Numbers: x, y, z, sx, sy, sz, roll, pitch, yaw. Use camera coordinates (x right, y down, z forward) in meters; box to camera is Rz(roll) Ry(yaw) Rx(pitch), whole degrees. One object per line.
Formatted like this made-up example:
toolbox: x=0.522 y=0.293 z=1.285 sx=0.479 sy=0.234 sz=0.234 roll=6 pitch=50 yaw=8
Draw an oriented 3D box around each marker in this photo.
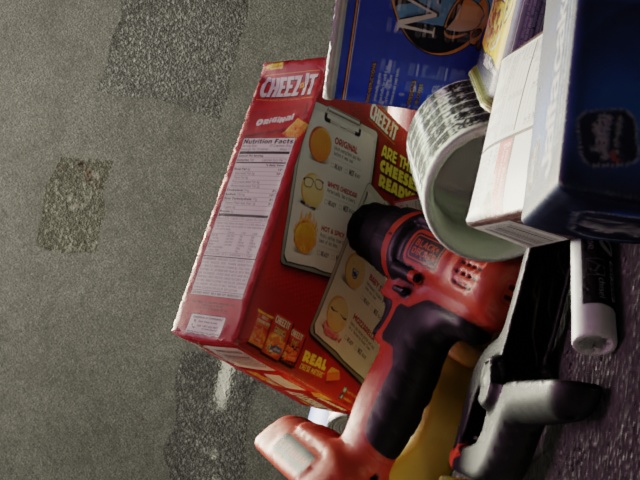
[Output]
marker: x=0.122 y=-0.005 z=0.480 sx=0.020 sy=0.020 sz=0.121 roll=98 pitch=180 yaw=-55

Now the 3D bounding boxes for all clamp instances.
clamp: x=0.101 y=0.078 z=0.532 sx=0.120 sy=0.039 sz=0.172 roll=-75 pitch=-3 yaw=-51

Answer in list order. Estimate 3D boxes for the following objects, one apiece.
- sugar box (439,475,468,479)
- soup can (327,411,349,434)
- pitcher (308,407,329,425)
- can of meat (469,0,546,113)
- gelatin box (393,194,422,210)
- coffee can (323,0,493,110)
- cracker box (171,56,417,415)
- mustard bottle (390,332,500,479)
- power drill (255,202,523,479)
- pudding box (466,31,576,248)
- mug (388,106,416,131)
sugar box: x=0.075 y=0.225 z=0.638 sx=0.176 sy=0.048 sz=0.093 roll=93 pitch=-175 yaw=-50
soup can: x=0.047 y=0.126 z=0.924 sx=0.068 sy=0.068 sz=0.102 roll=98 pitch=-175 yaw=-52
pitcher: x=0.039 y=0.228 z=0.983 sx=0.149 sy=0.145 sz=0.242 roll=121 pitch=165 yaw=-56
can of meat: x=0.119 y=-0.114 z=0.567 sx=0.102 sy=0.057 sz=0.084 roll=-83 pitch=4 yaw=-68
gelatin box: x=0.088 y=0.012 z=0.794 sx=0.073 sy=0.030 sz=0.089 roll=2 pitch=-102 yaw=-60
coffee can: x=0.078 y=-0.131 z=0.678 sx=0.103 sy=0.140 sz=0.103 roll=100 pitch=178 yaw=-90
cracker box: x=-0.005 y=0.001 z=0.777 sx=0.164 sy=0.072 sz=0.213 roll=36 pitch=-115 yaw=-48
mustard bottle: x=0.066 y=0.131 z=0.698 sx=0.192 sy=0.058 sz=0.096 roll=-62 pitch=0 yaw=11
power drill: x=0.034 y=0.068 z=0.667 sx=0.187 sy=0.057 sz=0.185 roll=-61 pitch=28 yaw=-1
pudding box: x=0.107 y=-0.048 z=0.461 sx=0.114 sy=0.039 sz=0.090 roll=161 pitch=124 yaw=-74
mug: x=0.105 y=-0.086 z=0.922 sx=0.117 sy=0.093 sz=0.081 roll=35 pitch=130 yaw=48
